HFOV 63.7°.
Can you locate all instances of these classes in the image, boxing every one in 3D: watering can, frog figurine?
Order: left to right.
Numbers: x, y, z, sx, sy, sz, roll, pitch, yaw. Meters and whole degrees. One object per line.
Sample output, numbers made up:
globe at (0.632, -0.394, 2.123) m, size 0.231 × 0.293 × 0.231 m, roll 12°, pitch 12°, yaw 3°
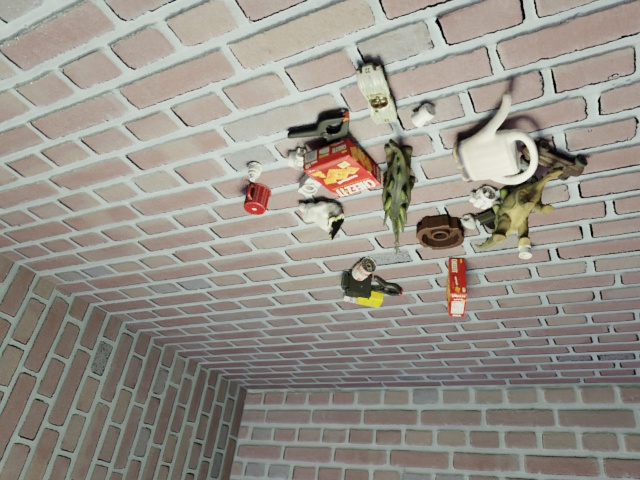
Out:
frog figurine at (0.006, -0.094, 1.861) m, size 0.161 × 0.123 × 0.135 m, roll 35°, pitch 169°, yaw 28°
watering can at (0.477, -0.266, 1.441) m, size 0.223 × 0.106 × 0.341 m, roll -10°, pitch 140°, yaw 29°
